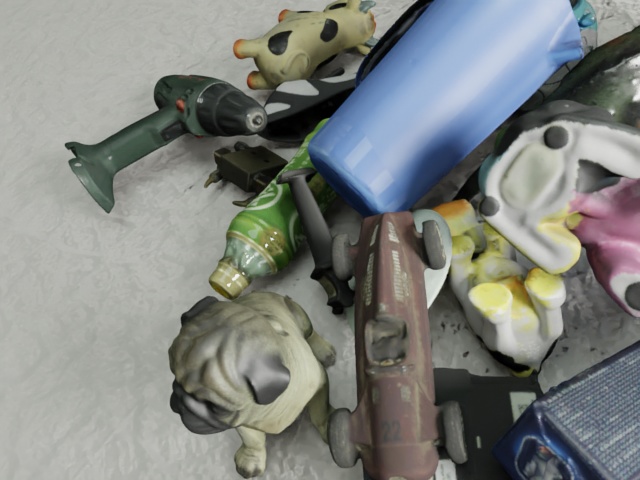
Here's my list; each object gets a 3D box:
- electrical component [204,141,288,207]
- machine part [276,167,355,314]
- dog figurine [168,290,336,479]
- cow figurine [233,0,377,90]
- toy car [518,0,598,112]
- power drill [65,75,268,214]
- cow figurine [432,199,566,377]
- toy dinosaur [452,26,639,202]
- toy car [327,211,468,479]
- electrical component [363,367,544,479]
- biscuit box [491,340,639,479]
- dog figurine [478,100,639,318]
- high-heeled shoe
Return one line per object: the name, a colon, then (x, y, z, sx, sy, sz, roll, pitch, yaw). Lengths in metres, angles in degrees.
electrical component: (-0.084, -0.075, 0.618, 0.102, 0.045, 0.078, 30, 36, 27)
machine part: (-0.001, -0.001, 0.488, 0.039, 0.084, 0.139, -19, 79, -4)
dog figurine: (-0.055, 0.072, 0.406, 0.121, 0.190, 0.172, -29, 51, -10)
cow figurine: (-0.004, -0.268, 0.715, 0.127, 0.085, 0.195, 20, 51, 35)
toy car: (0.250, -0.200, 0.602, 0.162, 0.109, 0.103, -37, 71, -5)
power drill: (-0.187, -0.123, 0.629, 0.207, 0.085, 0.232, -40, 39, -7)
cow figurine: (0.144, 0.034, 0.463, 0.068, 0.098, 0.167, -19, 33, 2)
toy dinosaur: (0.294, -0.139, 0.487, 0.405, 0.192, 0.131, -27, 50, -10)
toy car: (0.051, 0.066, 0.385, 0.089, 0.053, 0.202, -8, 63, 19)
electrical component: (0.099, 0.155, 0.392, 0.134, 0.058, 0.115, -2, 51, 11)
biscuit box: (0.207, 0.109, 0.350, 0.203, 0.059, 0.063, -12, 46, -32)
dog figurine: (0.240, -0.036, 0.418, 0.192, 0.108, 0.219, 34, 30, 23)
high-heeled shoe: (0.041, -0.133, 0.610, 0.145, 0.086, 0.249, -43, 50, -18)
